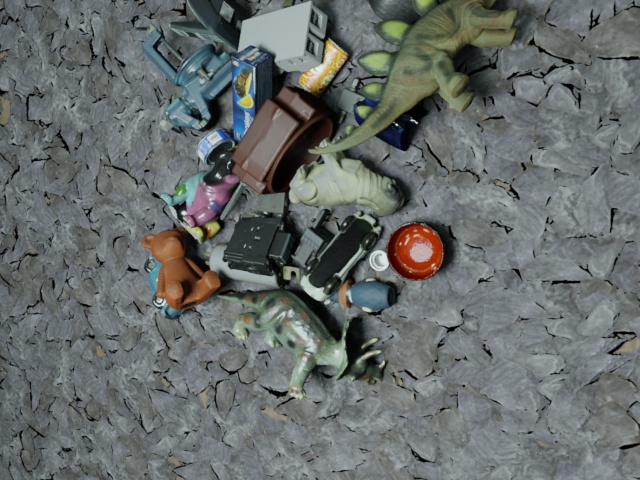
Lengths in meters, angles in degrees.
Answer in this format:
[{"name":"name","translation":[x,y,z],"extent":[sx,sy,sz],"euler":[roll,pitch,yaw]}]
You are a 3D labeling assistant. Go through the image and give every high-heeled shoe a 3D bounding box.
[{"name":"high-heeled shoe","translation":[0.130,-0.491,1.015],"extent":[0.249,0.145,0.086],"euler":[24,138,-7]}]

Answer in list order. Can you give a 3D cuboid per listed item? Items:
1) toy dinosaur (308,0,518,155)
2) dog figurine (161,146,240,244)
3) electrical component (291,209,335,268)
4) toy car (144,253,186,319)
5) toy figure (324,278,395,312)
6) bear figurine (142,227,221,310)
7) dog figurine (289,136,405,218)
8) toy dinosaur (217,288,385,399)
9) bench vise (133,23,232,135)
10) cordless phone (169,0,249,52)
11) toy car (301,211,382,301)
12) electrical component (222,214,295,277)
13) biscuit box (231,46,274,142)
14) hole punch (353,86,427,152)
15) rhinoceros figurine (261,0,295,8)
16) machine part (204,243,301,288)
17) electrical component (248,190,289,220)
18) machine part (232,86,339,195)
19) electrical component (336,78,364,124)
[{"name":"toy dinosaur","translation":[0.175,-0.297,0.909],"extent":[0.199,0.105,0.471],"euler":[36,81,25]},{"name":"dog figurine","translation":[-0.222,-0.110,1.184],"extent":[0.219,0.191,0.108],"euler":[-41,73,-13]},{"name":"electrical component","translation":[-0.002,-0.003,1.106],"extent":[0.048,0.075,0.119],"euler":[39,106,17]},{"name":"toy car","translation":[-0.339,0.099,1.262],"extent":[0.103,0.109,0.161],"euler":[-20,75,2]},{"name":"toy figure","translation":[0.073,0.111,1.091],"extent":[0.155,0.064,0.057],"euler":[1,135,29]},{"name":"bear figurine","translation":[-0.307,0.048,1.171],"extent":[0.132,0.120,0.196],"euler":[-46,60,56]},{"name":"dog figurine","translation":[0.050,-0.088,1.054],"extent":[0.190,0.121,0.172],"euler":[45,124,5]},{"name":"toy dinosaur","translation":[-0.053,0.178,1.121],"extent":[0.405,0.131,0.192],"euler":[38,105,18]},{"name":"bench vise","translation":[-0.302,-0.357,1.166],"extent":[0.223,0.129,0.240],"euler":[-42,96,14]},{"name":"cordless phone","translation":[-0.256,-0.460,1.129],"extent":[0.184,0.146,0.088],"euler":[12,92,21]},{"name":"toy car","translation":[0.042,0.031,1.078],"extent":[0.074,0.056,0.201],"euler":[39,87,21]},{"name":"electrical component","translation":[-0.122,0.011,1.112],"extent":[0.134,0.058,0.115],"euler":[6,63,22]},{"name":"biscuit box","translation":[-0.137,-0.282,1.087],"extent":[0.059,0.063,0.202],"euler":[28,141,17]},{"name":"hole punch","translation":[0.124,-0.224,1.006],"extent":[0.142,0.116,0.092],"euler":[37,117,17]},{"name":"rhinoceros figurine","translation":[-0.071,-0.533,1.079],"extent":[0.191,0.073,0.112],"euler":[-1,96,24]},{"name":"machine part","translation":[-0.152,0.054,1.177],"extent":[0.243,0.079,0.079],"euler":[8,99,24]},{"name":"electrical component","translation":[-0.109,-0.082,1.160],"extent":[0.078,0.045,0.102],"euler":[17,102,23]},{"name":"machine part","translation":[-0.063,-0.186,1.042],"extent":[0.087,0.201,0.201],"euler":[39,109,13]},{"name":"electrical component","translation":[0.069,-0.271,1.072],"extent":[0.063,0.021,0.094],"euler":[30,106,18]}]
